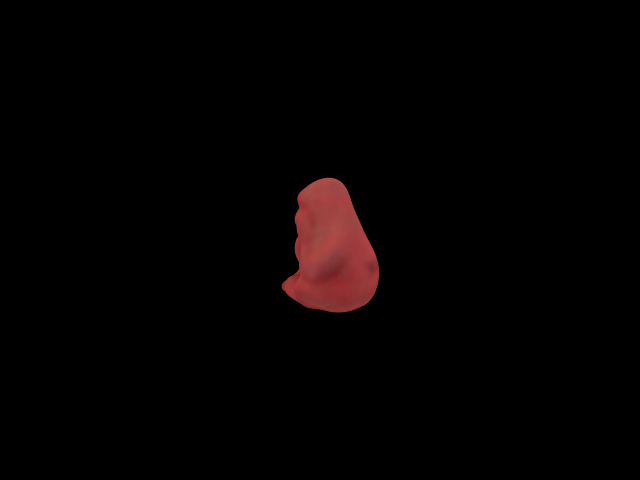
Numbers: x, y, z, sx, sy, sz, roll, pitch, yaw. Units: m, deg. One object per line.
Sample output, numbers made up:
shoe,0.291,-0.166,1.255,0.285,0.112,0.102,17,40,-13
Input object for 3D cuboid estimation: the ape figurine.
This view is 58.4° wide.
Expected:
ape figurine,0.004,0.001,0.400,0.076,0.092,0.078,6,19,16
